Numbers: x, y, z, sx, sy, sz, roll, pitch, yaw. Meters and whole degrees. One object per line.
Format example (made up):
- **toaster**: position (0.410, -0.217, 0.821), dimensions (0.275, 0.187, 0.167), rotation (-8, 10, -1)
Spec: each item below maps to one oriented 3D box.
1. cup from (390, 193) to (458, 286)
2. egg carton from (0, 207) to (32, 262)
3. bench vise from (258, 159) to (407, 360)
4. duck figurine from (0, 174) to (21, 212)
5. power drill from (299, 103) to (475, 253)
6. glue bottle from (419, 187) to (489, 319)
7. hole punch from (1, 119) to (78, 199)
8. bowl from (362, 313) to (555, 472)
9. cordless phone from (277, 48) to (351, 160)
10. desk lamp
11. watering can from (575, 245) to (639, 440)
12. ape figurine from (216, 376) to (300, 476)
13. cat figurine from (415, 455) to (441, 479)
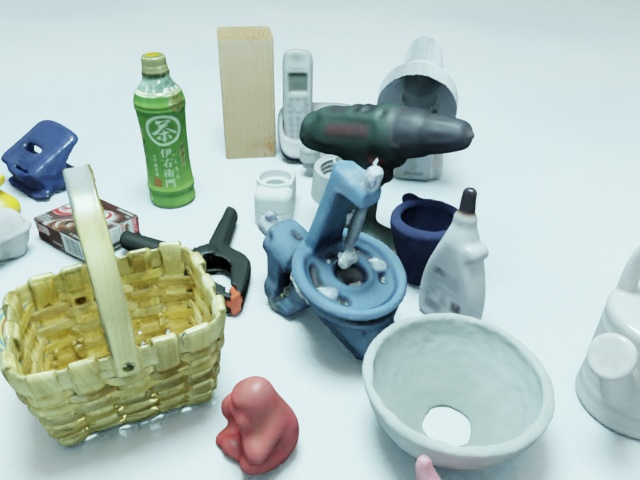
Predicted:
- **cup**: position (0.126, 0.002, 0.720), dimensions (0.092, 0.095, 0.117), rotation (-8, 35, -13)
- **egg carton**: position (-0.447, 0.005, 0.713), dimensions (0.107, 0.069, 0.150), rotation (17, 36, 21)
- **bench vise**: position (-0.001, 0.008, 0.593), dimensions (0.206, 0.220, 0.122), rotation (18, 37, 24)
- **duck figurine**: position (-0.490, -0.073, 0.815), dimensions (0.104, 0.086, 0.077), rotation (4, 34, 3)
- **power drill**: position (0.076, -0.079, 0.737), dimensions (0.228, 0.208, 0.076), rotation (21, 39, 27)
- **glue bottle**: position (0.151, 0.021, 0.622), dimensions (0.037, 0.173, 0.077), rotation (-21, 40, -30)
- **hole punch**: position (-0.434, -0.128, 0.895), dimensions (0.108, 0.091, 0.101), rotation (24, 40, 30)
- **bowl**: position (0.119, 0.147, 0.521), dimensions (0.167, 0.075, 0.167), rotation (1, 34, -1)
- **cordless phone**: position (-0.001, -0.232, 0.985), dimensions (0.147, 0.185, 0.094), rotation (-4, 34, -8)
- **desk lamp**: position (0.156, -0.205, 0.926), dimensions (0.117, 0.214, 0.203), rotation (7, 34, 9)
- **watering can**: position (0.304, 0.084, 0.514), dimensions (0.100, 0.194, 0.173), rotation (20, 38, 26)
- **ape figurine**: position (-0.055, 0.152, 0.490), dimensions (0.076, 0.092, 0.077), rotation (-2, 34, -5)
- **cat figurine**: position (0.117, 0.200, 0.402), dimensions (0.127, 0.118, 0.067), rotation (27, 41, 33)
